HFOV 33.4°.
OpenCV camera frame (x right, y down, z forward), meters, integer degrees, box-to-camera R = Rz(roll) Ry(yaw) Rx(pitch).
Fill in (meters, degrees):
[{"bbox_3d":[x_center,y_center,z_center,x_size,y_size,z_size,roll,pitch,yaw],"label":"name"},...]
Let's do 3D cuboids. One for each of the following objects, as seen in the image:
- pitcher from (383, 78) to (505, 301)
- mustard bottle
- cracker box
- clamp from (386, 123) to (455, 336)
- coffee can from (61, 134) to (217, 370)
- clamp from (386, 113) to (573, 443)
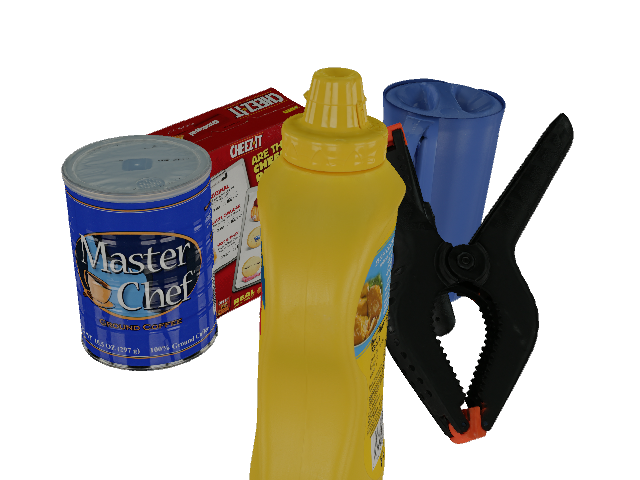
[{"bbox_3d":[0.122,-0.049,1.200,0.149,0.243,0.145,-6,28,-19],"label":"pitcher"},{"bbox_3d":[0.003,0.024,0.438,0.058,0.192,0.096,8,25,10],"label":"mustard bottle"},{"bbox_3d":[-0.096,-0.029,1.077,0.163,0.214,0.072,-27,47,-34],"label":"cracker box"},{"bbox_3d":[0.077,-0.007,0.868,0.039,0.171,0.120,-20,20,4],"label":"clamp"},{"bbox_3d":[-0.127,0.007,0.769,0.103,0.140,0.103,0,28,0],"label":"coffee can"},{"bbox_3d":[0.070,0.011,0.629,0.164,0.210,0.036,7,-18,-8],"label":"clamp"}]
